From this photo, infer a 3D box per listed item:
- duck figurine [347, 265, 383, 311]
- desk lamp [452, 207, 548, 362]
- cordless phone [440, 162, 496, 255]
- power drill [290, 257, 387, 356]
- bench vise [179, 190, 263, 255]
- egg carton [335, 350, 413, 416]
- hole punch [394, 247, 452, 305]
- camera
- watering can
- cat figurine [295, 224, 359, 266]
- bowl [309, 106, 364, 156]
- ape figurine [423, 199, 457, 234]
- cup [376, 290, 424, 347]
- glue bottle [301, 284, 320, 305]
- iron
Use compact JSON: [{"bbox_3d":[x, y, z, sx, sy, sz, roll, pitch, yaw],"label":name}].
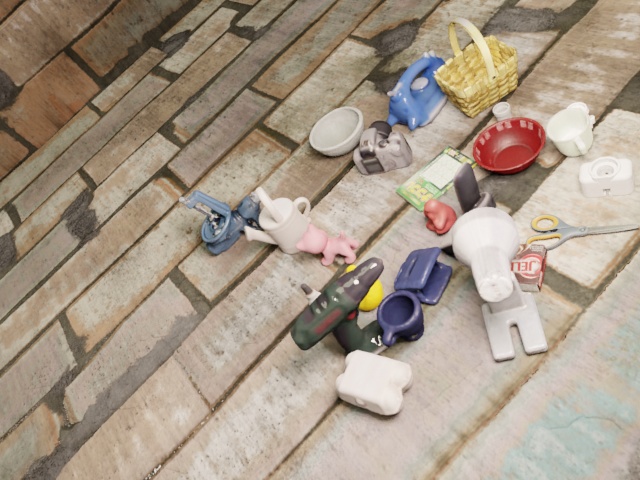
[{"bbox_3d":[0.089,0.099,1.255,0.077,0.086,0.104,-32,43,7],"label":"duck figurine"},{"bbox_3d":[0.320,0.075,1.025,0.117,0.214,0.203,-20,46,19],"label":"desk lamp"},{"bbox_3d":[0.290,-0.062,1.182,0.093,0.186,0.148,19,67,42],"label":"cordless phone"},{"bbox_3d":[0.063,0.154,1.135,0.229,0.209,0.075,-37,43,2],"label":"power drill"},{"bbox_3d":[-0.264,-0.083,1.548,0.207,0.220,0.121,-46,43,-7],"label":"bench vise"},{"bbox_3d":[0.103,0.276,1.108,0.149,0.070,0.107,7,59,38],"label":"egg carton"},{"bbox_3d":[0.206,0.070,1.196,0.100,0.091,0.109,10,61,39],"label":"hole punch"},{"bbox_3d":[0.162,-0.257,1.495,0.142,0.101,0.137,-8,51,29],"label":"camera"},{"bbox_3d":[-0.108,-0.052,1.436,0.100,0.195,0.173,27,72,45],"label":"watering can"},{"bbox_3d":[0.013,0.005,1.362,0.127,0.118,0.067,-10,50,27],"label":"cat figurine"},{"bbox_3d":[0.058,-0.293,1.615,0.167,0.075,0.167,-18,46,21],"label":"bowl"},{"bbox_3d":[0.258,-0.058,1.269,0.076,0.092,0.078,-19,46,20],"label":"ape figurine"},{"bbox_3d":[0.165,0.172,1.135,0.091,0.095,0.118,6,59,37],"label":"cup"},{"bbox_3d":[0.006,0.141,1.211,0.077,0.174,0.037,8,60,38],"label":"glue bottle"},{"bbox_3d":[0.270,-0.420,1.531,0.118,0.142,0.258,21,68,43],"label":"iron"}]
